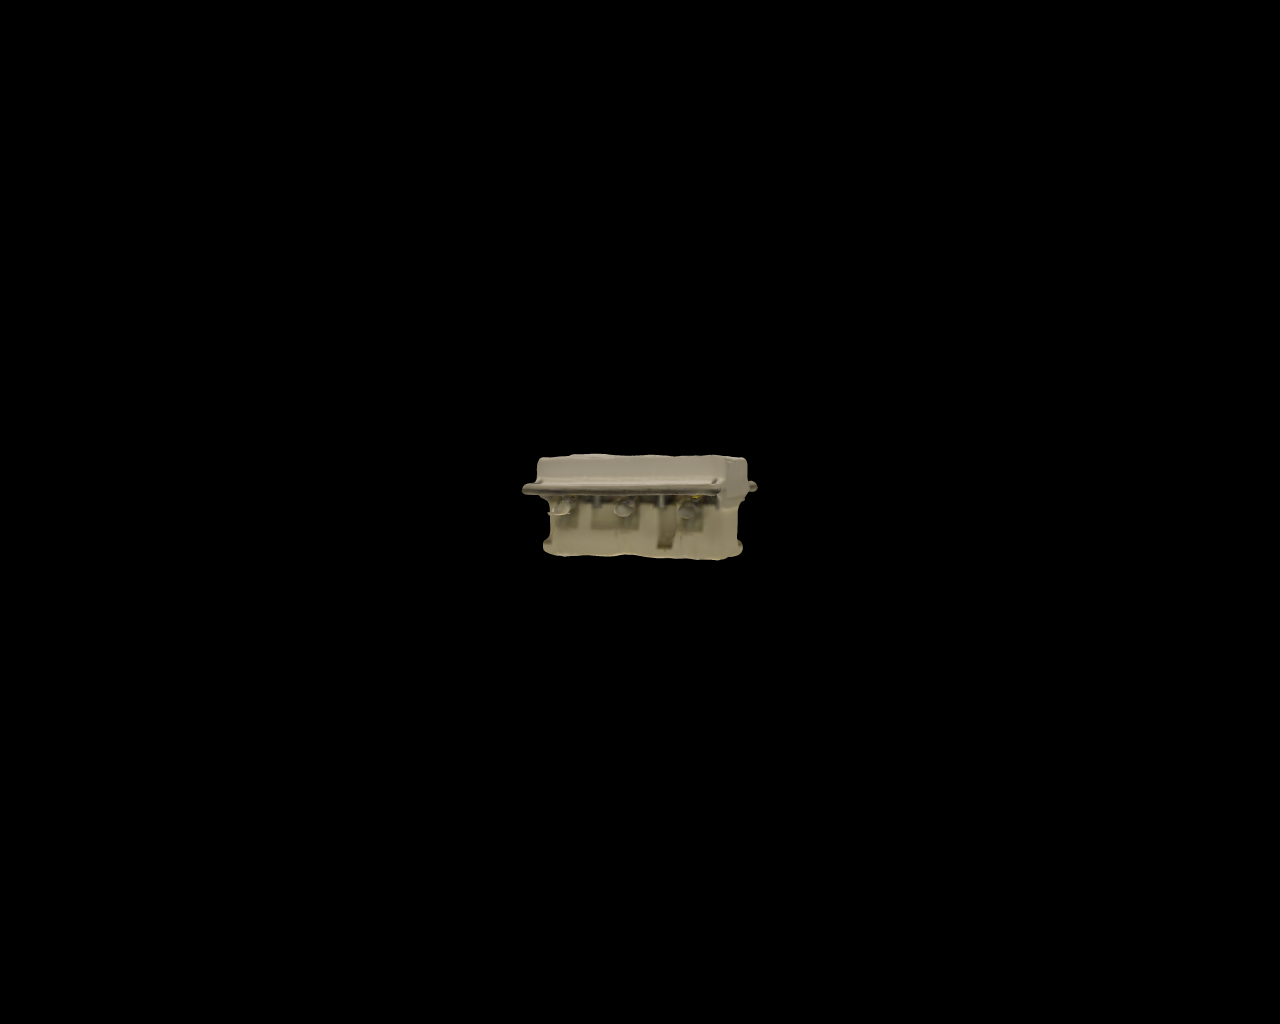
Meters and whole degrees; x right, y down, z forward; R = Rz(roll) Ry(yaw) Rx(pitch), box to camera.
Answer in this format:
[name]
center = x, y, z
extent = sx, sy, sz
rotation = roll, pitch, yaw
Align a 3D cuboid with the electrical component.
[electrical component]
center = 0.001, -0.003, 0.650
extent = 0.121, 0.063, 0.079
rotation = 2, 4, 23
